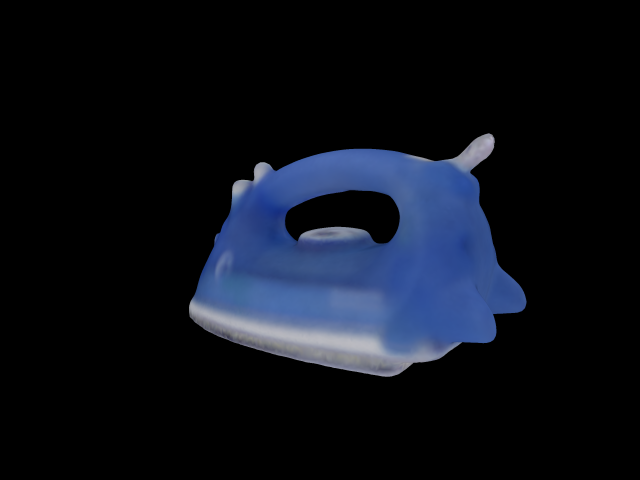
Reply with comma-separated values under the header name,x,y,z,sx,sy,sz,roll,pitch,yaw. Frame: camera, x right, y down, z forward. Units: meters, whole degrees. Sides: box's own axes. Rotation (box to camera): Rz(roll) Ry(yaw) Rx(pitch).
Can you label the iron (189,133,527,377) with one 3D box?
name,x,y,z,sx,sy,sz,roll,pitch,yaw
iron,0.004,0.001,0.400,0.257,0.141,0.119,4,7,30
